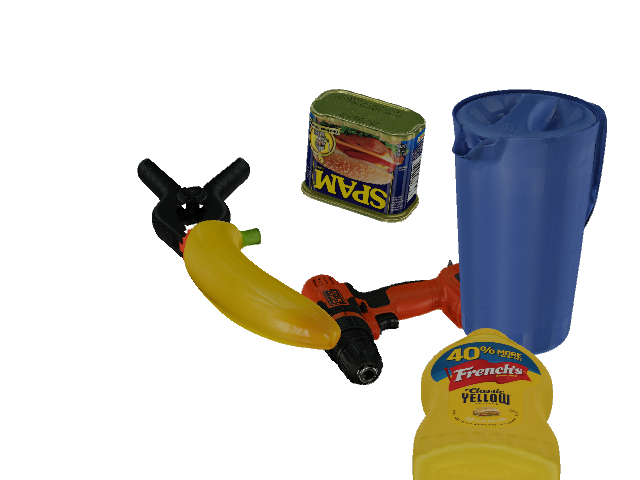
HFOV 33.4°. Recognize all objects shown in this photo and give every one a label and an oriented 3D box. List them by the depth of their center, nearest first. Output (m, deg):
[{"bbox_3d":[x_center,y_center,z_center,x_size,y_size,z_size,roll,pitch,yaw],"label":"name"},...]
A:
[{"bbox_3d":[-0.048,0.021,0.687,0.069,0.037,0.198,-6,22,-16],"label":"banana"},{"bbox_3d":[0.120,0.117,0.774,0.096,0.058,0.191,0,24,10],"label":"mustard bottle"},{"bbox_3d":[0.037,-0.074,0.911,0.102,0.084,0.057,19,37,20],"label":"can of meat"},{"bbox_3d":[0.201,-0.019,1.031,0.149,0.243,0.145,1,27,8],"label":"pitcher"},{"bbox_3d":[-0.123,-0.040,1.106,0.120,0.039,0.171,-11,38,-8],"label":"clamp"},{"bbox_3d":[0.086,0.082,1.116,0.187,0.057,0.184,-6,28,-15],"label":"power drill"}]
